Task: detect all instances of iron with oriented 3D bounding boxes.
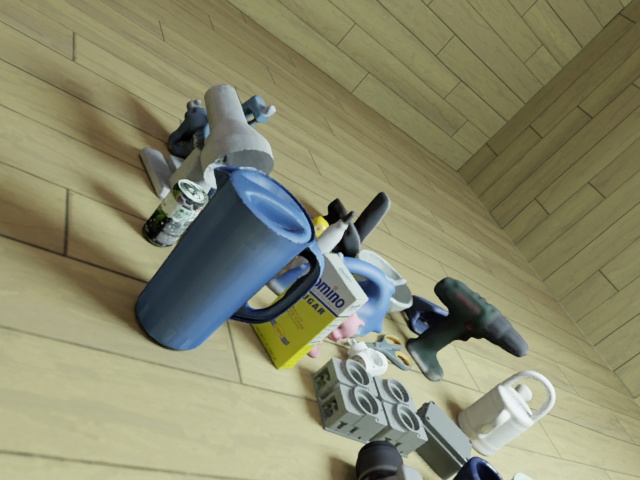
[{"bbox_3d":[0.042,0.083,1.081,0.259,0.141,0.118,27,27,-36],"label":"iron"}]

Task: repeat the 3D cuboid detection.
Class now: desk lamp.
[{"bbox_3d":[-0.194,-0.150,0.992,0.118,0.213,0.203,14,37,-52],"label":"desk lamp"}]

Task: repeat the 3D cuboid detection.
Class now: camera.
[{"bbox_3d":[0.105,0.346,0.773,0.143,0.100,0.136,35,23,-22],"label":"camera"}]

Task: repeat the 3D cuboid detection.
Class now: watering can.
[{"bbox_3d":[0.380,0.334,1.149,0.101,0.193,0.173,43,22,-2],"label":"watering can"}]

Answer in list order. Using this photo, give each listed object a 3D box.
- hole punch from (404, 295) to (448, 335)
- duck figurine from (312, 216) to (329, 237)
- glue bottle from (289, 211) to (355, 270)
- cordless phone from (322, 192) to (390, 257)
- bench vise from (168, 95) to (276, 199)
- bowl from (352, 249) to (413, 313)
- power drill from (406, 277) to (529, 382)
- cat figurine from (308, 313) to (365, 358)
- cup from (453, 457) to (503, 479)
[{"bbox_3d":[0.264,0.175,1.372,0.109,0.091,0.101,29,26,-33],"label":"hole punch"},{"bbox_3d":[-0.019,-0.016,1.228,0.078,0.086,0.104,25,29,-40],"label":"duck figurine"},{"bbox_3d":[0.010,0.004,1.126,0.037,0.173,0.078,42,22,-5],"label":"glue bottle"},{"bbox_3d":[0.089,-0.060,1.363,0.094,0.185,0.147,23,30,-42],"label":"cordless phone"},{"bbox_3d":[-0.193,-0.213,1.100,0.207,0.219,0.122,47,22,7],"label":"bench vise"},{"bbox_3d":[0.124,0.105,1.275,0.168,0.074,0.167,37,23,-18],"label":"bowl"},{"bbox_3d":[0.296,0.204,1.218,0.076,0.208,0.229,10,39,-54],"label":"power drill"},{"bbox_3d":[0.009,0.132,0.967,0.128,0.117,0.067,40,22,-11],"label":"cat figurine"},{"bbox_3d":[0.246,0.416,0.902,0.117,0.095,0.092,49,22,12],"label":"cup"}]
